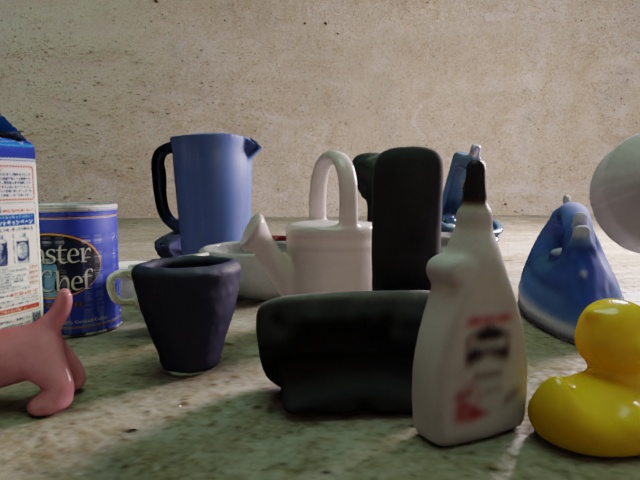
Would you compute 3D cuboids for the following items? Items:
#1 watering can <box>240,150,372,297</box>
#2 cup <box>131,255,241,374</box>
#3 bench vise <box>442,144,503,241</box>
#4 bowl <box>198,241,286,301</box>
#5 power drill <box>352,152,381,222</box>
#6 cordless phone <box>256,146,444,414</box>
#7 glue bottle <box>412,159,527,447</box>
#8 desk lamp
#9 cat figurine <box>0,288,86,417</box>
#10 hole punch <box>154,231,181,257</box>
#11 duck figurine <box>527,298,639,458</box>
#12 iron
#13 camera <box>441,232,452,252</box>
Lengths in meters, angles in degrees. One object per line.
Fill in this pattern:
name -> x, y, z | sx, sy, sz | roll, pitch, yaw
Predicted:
watering can -> 0.007, 0.002, 0.609 | 0.173, 0.194, 0.100 | -6, 8, -42
cup -> -0.110, 0.063, 0.508 | 0.091, 0.095, 0.118 | 1, 6, 18
bench vise -> 0.215, -0.048, 0.970 | 0.122, 0.220, 0.206 | -6, 8, -43
bowl -> -0.084, 0.044, 0.802 | 0.167, 0.075, 0.167 | -1, 6, 0
power drill -> 0.086, -0.032, 0.873 | 0.076, 0.208, 0.229 | -2, 6, -11
cordless phone -> 0.027, 0.025, 0.420 | 0.147, 0.185, 0.094 | -1, 6, -8
glue bottle -> 0.095, 0.037, 0.360 | 0.078, 0.173, 0.037 | -4, 7, -30
desk lamp -> 0.326, 0.001, 0.493 | 0.118, 0.213, 0.203 | 0, 6, 2
cat figurine -> -0.240, 0.063, 0.408 | 0.128, 0.118, 0.067 | -2, 6, -15
hole punch -> -0.273, 0.006, 1.125 | 0.101, 0.091, 0.108 | -4, 7, -29
duck figurine -> 0.178, 0.080, 0.357 | 0.105, 0.086, 0.077 | -3, 6, -26
iron -> 0.294, 0.021, 0.663 | 0.118, 0.141, 0.259 | 1, 6, 17
camera -> 0.117, 0.039, 0.701 | 0.136, 0.101, 0.143 | 0, 6, 7
